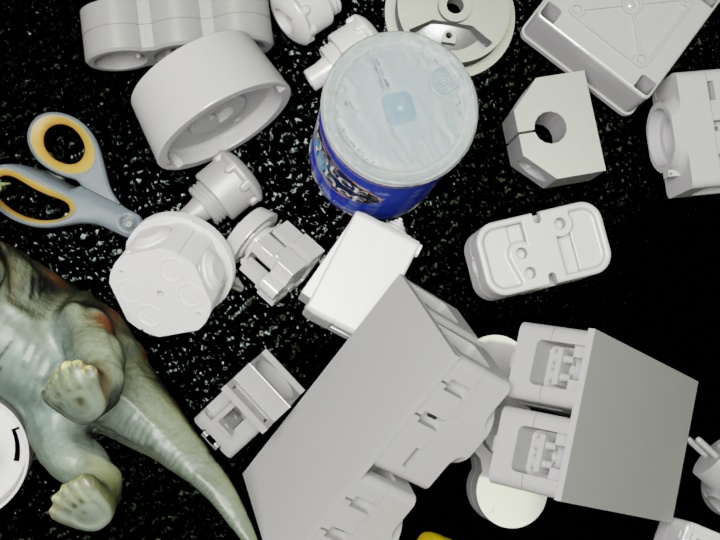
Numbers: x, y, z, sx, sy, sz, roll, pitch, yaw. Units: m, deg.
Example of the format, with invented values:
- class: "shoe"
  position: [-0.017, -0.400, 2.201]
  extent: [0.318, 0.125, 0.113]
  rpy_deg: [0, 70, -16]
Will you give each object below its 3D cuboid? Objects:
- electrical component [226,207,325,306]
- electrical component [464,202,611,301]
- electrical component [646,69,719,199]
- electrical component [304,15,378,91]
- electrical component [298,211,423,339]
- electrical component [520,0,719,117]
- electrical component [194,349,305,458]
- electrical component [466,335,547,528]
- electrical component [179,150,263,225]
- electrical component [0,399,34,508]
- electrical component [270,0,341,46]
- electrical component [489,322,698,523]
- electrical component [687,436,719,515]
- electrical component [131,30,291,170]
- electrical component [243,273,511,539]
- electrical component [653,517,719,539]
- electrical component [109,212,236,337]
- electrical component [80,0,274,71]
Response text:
- class: "electrical component"
  position: [-0.065, -0.012, 0.782]
  extent: [0.055, 0.048, 0.066]
  rpy_deg: [42, 39, 7]
- class: "electrical component"
  position: [0.129, -0.012, 0.799]
  extent: [0.095, 0.059, 0.053]
  rpy_deg: [-13, 85, -7]
- class: "electrical component"
  position: [0.258, -0.104, 0.828]
  extent: [0.056, 0.050, 0.089]
  rpy_deg: [-6, 84, -7]
- class: "electrical component"
  position: [-0.012, -0.159, 0.810]
  extent: [0.062, 0.048, 0.048]
  rpy_deg: [-33, 88, -2]
- class: "electrical component"
  position: [0.000, 0.000, 0.783]
  extent: [0.061, 0.061, 0.096]
  rpy_deg: [28, 81, -2]
- class: "electrical component"
  position: [0.200, -0.195, 0.830]
  extent: [0.109, 0.056, 0.108]
  rpy_deg: [38, 81, -1]
- class: "electrical component"
  position: [-0.080, 0.095, 0.760]
  extent: [0.064, 0.081, 0.042]
  rpy_deg: [-42, 89, 13]
- class: "electrical component"
  position: [0.103, 0.115, 0.774]
  extent: [0.052, 0.073, 0.138]
  rpy_deg: [-6, 84, -7]
- class: "electrical component"
  position: [-0.106, -0.053, 0.786]
  extent: [0.062, 0.048, 0.048]
  rpy_deg: [-41, 89, -7]
- class: "electrical component"
  position: [-0.278, 0.124, 0.750]
  extent: [0.099, 0.064, 0.099]
  rpy_deg: [-1, 93, -17]
- class: "electrical component"
  position: [-0.034, -0.204, 0.814]
  extent: [0.062, 0.048, 0.048]
  rpy_deg: [-37, 88, -16]
- class: "electrical component"
  position: [0.161, 0.107, 0.734]
  extent: [0.060, 0.186, 0.105]
  rpy_deg: [7, 79, 38]
- class: "electrical component"
  position: [0.272, 0.150, 0.786]
  extent: [0.079, 0.077, 0.044]
  rpy_deg: [43, 81, 2]
- class: "electrical component"
  position: [-0.111, -0.126, 0.766]
  extent: [0.108, 0.108, 0.060]
  rpy_deg: [-30, 81, -9]
- class: "electrical component"
  position: [0.009, 0.111, 0.716]
  extent: [0.060, 0.105, 0.186]
  rpy_deg: [30, 105, -29]
- class: "electrical component"
  position: [0.260, 0.226, 0.783]
  extent: [0.096, 0.061, 0.061]
  rpy_deg: [23, 81, -3]
- class: "electrical component"
  position: [-0.132, 0.004, 0.756]
  extent: [0.080, 0.051, 0.080]
  rpy_deg: [6, 121, 9]
- class: "electrical component"
  position: [-0.137, -0.194, 0.796]
  extent: [0.138, 0.052, 0.073]
  rpy_deg: [-7, 84, -7]
